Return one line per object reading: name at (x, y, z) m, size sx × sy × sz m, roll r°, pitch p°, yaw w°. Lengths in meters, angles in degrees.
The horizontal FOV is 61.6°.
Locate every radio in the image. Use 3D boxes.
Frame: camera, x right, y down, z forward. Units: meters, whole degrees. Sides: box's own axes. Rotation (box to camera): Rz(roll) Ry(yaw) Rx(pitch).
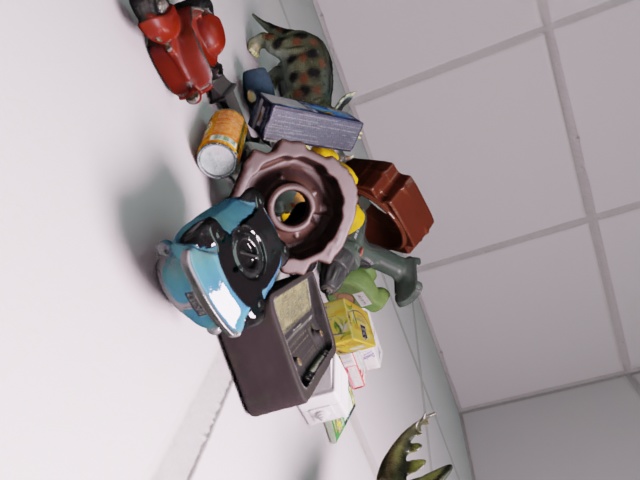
radio at (-0.044, 0.122, 0.688) m, size 0.229 × 0.073 × 0.131 m, roll -20°, pitch 92°, yaw -77°

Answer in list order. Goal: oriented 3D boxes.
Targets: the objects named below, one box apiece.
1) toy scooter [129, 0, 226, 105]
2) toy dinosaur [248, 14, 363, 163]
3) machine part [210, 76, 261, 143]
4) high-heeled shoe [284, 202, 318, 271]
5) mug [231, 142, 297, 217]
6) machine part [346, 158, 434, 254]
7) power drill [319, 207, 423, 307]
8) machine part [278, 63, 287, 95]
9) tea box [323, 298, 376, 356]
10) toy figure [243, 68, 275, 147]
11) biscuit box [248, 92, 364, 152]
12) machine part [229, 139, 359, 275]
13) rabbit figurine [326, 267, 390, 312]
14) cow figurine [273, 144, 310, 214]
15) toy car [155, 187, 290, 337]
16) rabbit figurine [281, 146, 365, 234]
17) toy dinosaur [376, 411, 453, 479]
toy scooter at (-0.164, -0.237, 0.677) m, size 0.184 × 0.075 × 0.135 m, roll -53°, pitch 124°, yaw -71°
toy dinosaur at (-0.033, -0.339, 1.095) m, size 0.131 × 0.192 × 0.405 m, roll 37°, pitch 38°, yaw -71°
machine part at (-0.135, -0.198, 0.827) m, size 0.084 × 0.039 × 0.138 m, roll -93°, pitch 159°, yaw -64°
high-heeled shoe at (-0.002, -0.003, 0.872) m, size 0.248 × 0.145 × 0.086 m, roll 32°, pitch 42°, yaw -68°
mug at (-0.089, -0.090, 0.800) m, size 0.107 × 0.081 × 0.109 m, roll 32°, pitch 47°, yaw -55°
machine part at (0.121, -0.069, 1.126) m, size 0.087 × 0.201 × 0.201 m, roll -51°, pitch 128°, yaw -19°
power drill at (0.094, 0.051, 1.027) m, size 0.207 × 0.086 × 0.232 m, roll 25°, pitch 43°, yaw -16°
machine part at (-0.053, -0.345, 1.274) m, size 0.079 × 0.079 × 0.243 m, roll 44°, pitch 29°, yaw -64°
tea box at (0.024, 0.149, 0.883) m, size 0.169 × 0.098 × 0.068 m, roll 44°, pitch 30°, yaw -67°
toy figure at (-0.098, -0.233, 0.978) m, size 0.058 × 0.064 × 0.154 m, roll 4°, pitch -68°, yaw 63°
biscuit box at (-0.020, -0.199, 0.925) m, size 0.202 × 0.062 × 0.059 m, roll 1°, pitch 33°, yaw -40°
machine part at (-0.039, -0.043, 0.709) m, size 0.056 × 0.179 × 0.179 m, roll -147°, pitch -145°, yaw -74°
rabbit figurine at (0.065, 0.063, 1.138) m, size 0.159 × 0.121 × 0.170 m, roll 45°, pitch 37°, yaw -16°
cow figurine at (-0.059, -0.095, 0.914) m, size 0.068 × 0.098 × 0.167 m, roll 13°, pitch 45°, yaw -21°
toy car at (-0.102, 0.020, 0.517) m, size 0.109 × 0.103 × 0.162 m, roll 64°, pitch 25°, yaw -23°
rabbit figurine at (0.007, -0.070, 0.975) m, size 0.173 × 0.162 × 0.121 m, roll 54°, pitch 0°, yaw 35°
toy dinosaur at (0.073, 0.335, 0.614) m, size 0.471 × 0.199 × 0.105 m, roll -57°, pitch 131°, yaw -71°
